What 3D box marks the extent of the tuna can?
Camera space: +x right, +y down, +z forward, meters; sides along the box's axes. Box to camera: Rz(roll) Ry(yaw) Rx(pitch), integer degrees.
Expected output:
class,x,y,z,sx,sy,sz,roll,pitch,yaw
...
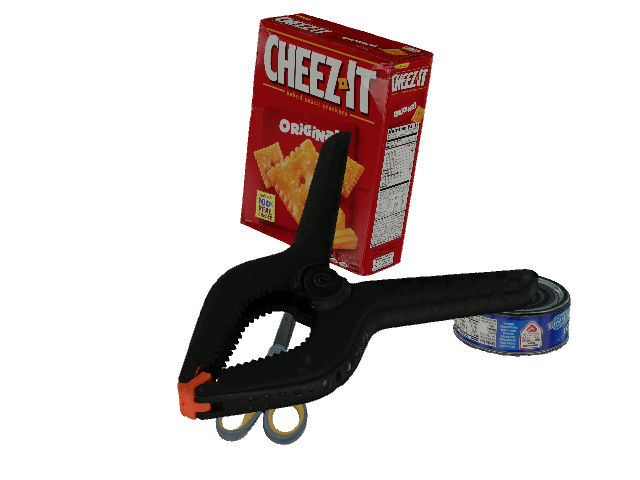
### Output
class,x,y,z,sx,sy,sz,roll,pitch,yaw
tuna can,0.143,0.053,0.795,0.086,0.034,0.086,0,20,0

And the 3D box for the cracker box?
class,x,y,z,sx,sy,sz,roll,pitch,yaw
cracker box,0.009,-0.093,1.024,0.164,0.214,0.071,24,29,34

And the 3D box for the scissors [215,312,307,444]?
class,x,y,z,sx,sy,sz,roll,pitch,yaw
scissors,-0.030,0.128,1.067,0.096,0.016,0.201,22,50,20

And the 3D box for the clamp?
class,x,y,z,sx,sy,sz,roll,pitch,yaw
clamp,-0.003,0.024,0.610,0.209,0.165,0.036,-30,-32,-23
